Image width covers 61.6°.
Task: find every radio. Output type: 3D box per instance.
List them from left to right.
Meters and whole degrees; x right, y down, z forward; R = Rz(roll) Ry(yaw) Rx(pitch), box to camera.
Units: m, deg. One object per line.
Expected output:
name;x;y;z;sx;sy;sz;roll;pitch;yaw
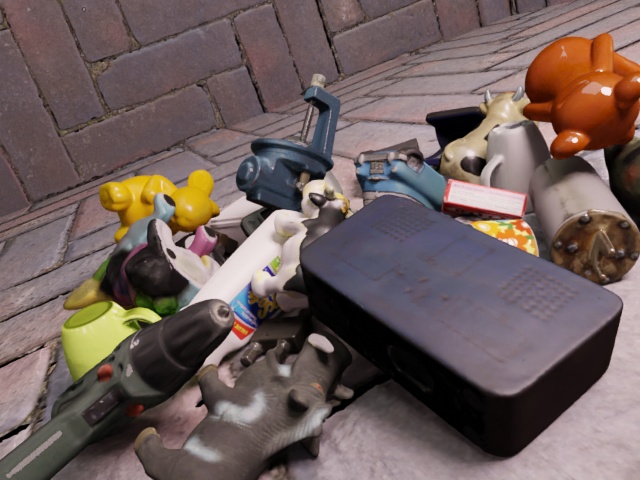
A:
radio;0.095;0.051;0.428;0.131;0.073;0.230;-32;40;-26

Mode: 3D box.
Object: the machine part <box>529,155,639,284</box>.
machine part;0.263;-0.027;0.550;0.079;0.079;0.243;-13;22;18

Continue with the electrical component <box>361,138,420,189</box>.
electrical component;0.128;-0.134;0.967;0.115;0.058;0.134;-13;22;12

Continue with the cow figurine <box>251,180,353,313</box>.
cow figurine;-0.002;-0.004;0.591;0.098;0.068;0.167;-11;49;44

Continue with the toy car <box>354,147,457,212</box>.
toy car;0.108;-0.051;0.701;0.109;0.161;0.103;4;75;37

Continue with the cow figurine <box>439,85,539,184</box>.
cow figurine;0.246;-0.139;0.776;0.195;0.127;0.086;-34;28;-28

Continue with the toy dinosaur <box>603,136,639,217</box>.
toy dinosaur;0.364;-0.061;0.504;0.192;0.131;0.405;-24;14;-14

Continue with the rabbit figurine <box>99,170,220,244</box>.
rabbit figurine;-0.226;-0.044;0.832;0.173;0.121;0.162;3;18;41

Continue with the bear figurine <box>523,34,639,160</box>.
bear figurine;0.298;-0.146;0.579;0.120;0.132;0.196;-52;21;29

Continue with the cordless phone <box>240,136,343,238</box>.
cordless phone;-0.069;-0.075;0.870;0.184;0.146;0.088;-29;-13;-32

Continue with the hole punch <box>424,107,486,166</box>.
hole punch;0.247;-0.163;0.915;0.142;0.092;0.115;-2;-9;43

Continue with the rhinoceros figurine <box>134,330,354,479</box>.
rhinoceros figurine;-0.049;0.139;0.421;0.112;0.073;0.190;-1;28;44

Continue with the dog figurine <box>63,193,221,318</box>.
dog figurine;-0.234;0.061;0.688;0.219;0.108;0.192;-39;38;19

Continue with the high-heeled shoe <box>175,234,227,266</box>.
high-heeled shoe;-0.229;0.061;0.775;0.145;0.086;0.249;-36;22;-29

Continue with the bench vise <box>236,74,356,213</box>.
bench vise;-0.010;-0.115;0.779;0.223;0.240;0.129;17;-9;-32

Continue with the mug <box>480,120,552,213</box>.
mug;0.245;-0.092;0.686;0.109;0.107;0.081;-25;19;-19

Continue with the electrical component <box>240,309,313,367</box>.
electrical component;-0.043;0.102;0.579;0.063;0.021;0.094;-9;24;29

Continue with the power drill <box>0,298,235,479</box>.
power drill;-0.188;0.142;0.426;0.232;0.086;0.207;-35;11;35

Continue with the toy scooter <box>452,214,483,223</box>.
toy scooter;0.092;0.018;0.599;0.184;0.075;0.135;-4;27;25

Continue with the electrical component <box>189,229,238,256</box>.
electrical component;-0.184;0.010;0.884;0.102;0.078;0.045;4;69;38
